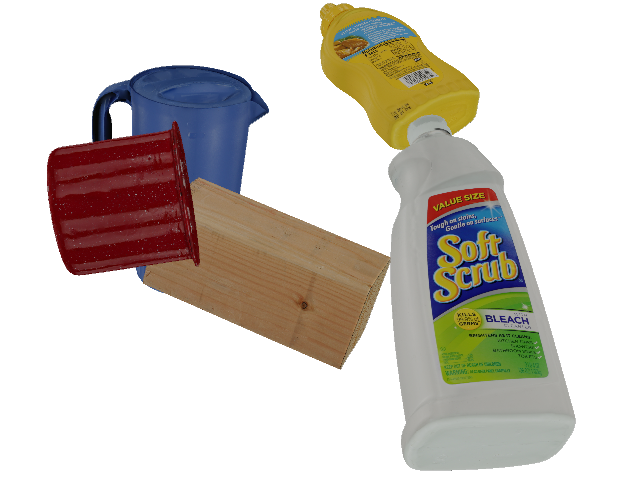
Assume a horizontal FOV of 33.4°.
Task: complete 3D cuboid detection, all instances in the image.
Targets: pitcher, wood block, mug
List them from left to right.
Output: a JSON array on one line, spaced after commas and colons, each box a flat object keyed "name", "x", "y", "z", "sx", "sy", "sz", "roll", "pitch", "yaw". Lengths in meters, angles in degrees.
[{"name": "mug", "x": -0.124, "y": -0.023, "z": 0.683, "sx": 0.081, "sy": 0.093, "sz": 0.117, "roll": -9, "pitch": 0, "yaw": -4}, {"name": "pitcher", "x": -0.159, "y": -0.066, "z": 1.189, "sx": 0.149, "sy": 0.243, "sz": 0.144, "roll": 28, "pitch": 34, "yaw": 35}, {"name": "wood block", "x": -0.051, "y": 0.029, "z": 1.013, "sx": 0.206, "sy": 0.091, "sz": 0.090, "roll": 23, "pitch": 26, "yaw": 9}]

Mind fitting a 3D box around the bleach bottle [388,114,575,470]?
[{"name": "bleach bottle", "x": 0.083, "y": 0.019, "z": 0.685, "sx": 0.102, "sy": 0.251, "sz": 0.068, "roll": 0, "pitch": -38, "yaw": -11}]

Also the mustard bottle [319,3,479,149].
[{"name": "mustard bottle", "x": 0.055, "y": -0.164, "z": 0.990, "sx": 0.096, "sy": 0.058, "sz": 0.192, "roll": -24, "pitch": 52, "yaw": -20}]
